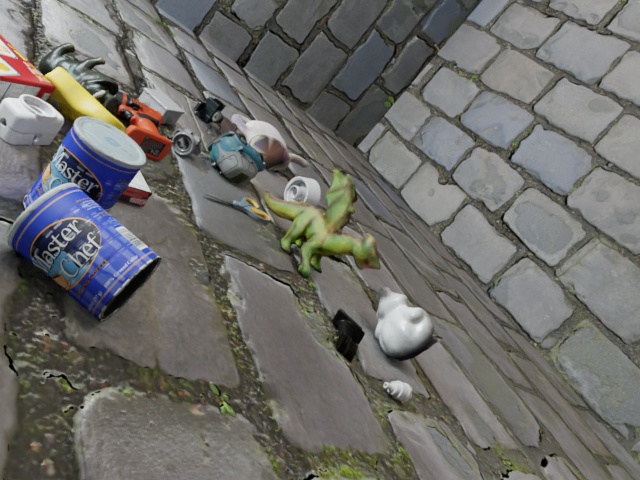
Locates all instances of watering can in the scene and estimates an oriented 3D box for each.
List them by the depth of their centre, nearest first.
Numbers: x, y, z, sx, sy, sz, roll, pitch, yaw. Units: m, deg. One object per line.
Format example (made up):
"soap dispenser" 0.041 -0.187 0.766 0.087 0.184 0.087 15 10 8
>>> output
"watering can" -0.150 -0.307 1.741 0.344 0.103 0.229 31 20 -31

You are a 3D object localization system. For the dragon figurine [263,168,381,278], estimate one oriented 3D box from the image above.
"dragon figurine" 0.004 -0.062 1.233 0.121 0.240 0.418 15 32 -50

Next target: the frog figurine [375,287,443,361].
"frog figurine" 0.177 0.180 1.149 0.124 0.135 0.160 -25 85 -43
